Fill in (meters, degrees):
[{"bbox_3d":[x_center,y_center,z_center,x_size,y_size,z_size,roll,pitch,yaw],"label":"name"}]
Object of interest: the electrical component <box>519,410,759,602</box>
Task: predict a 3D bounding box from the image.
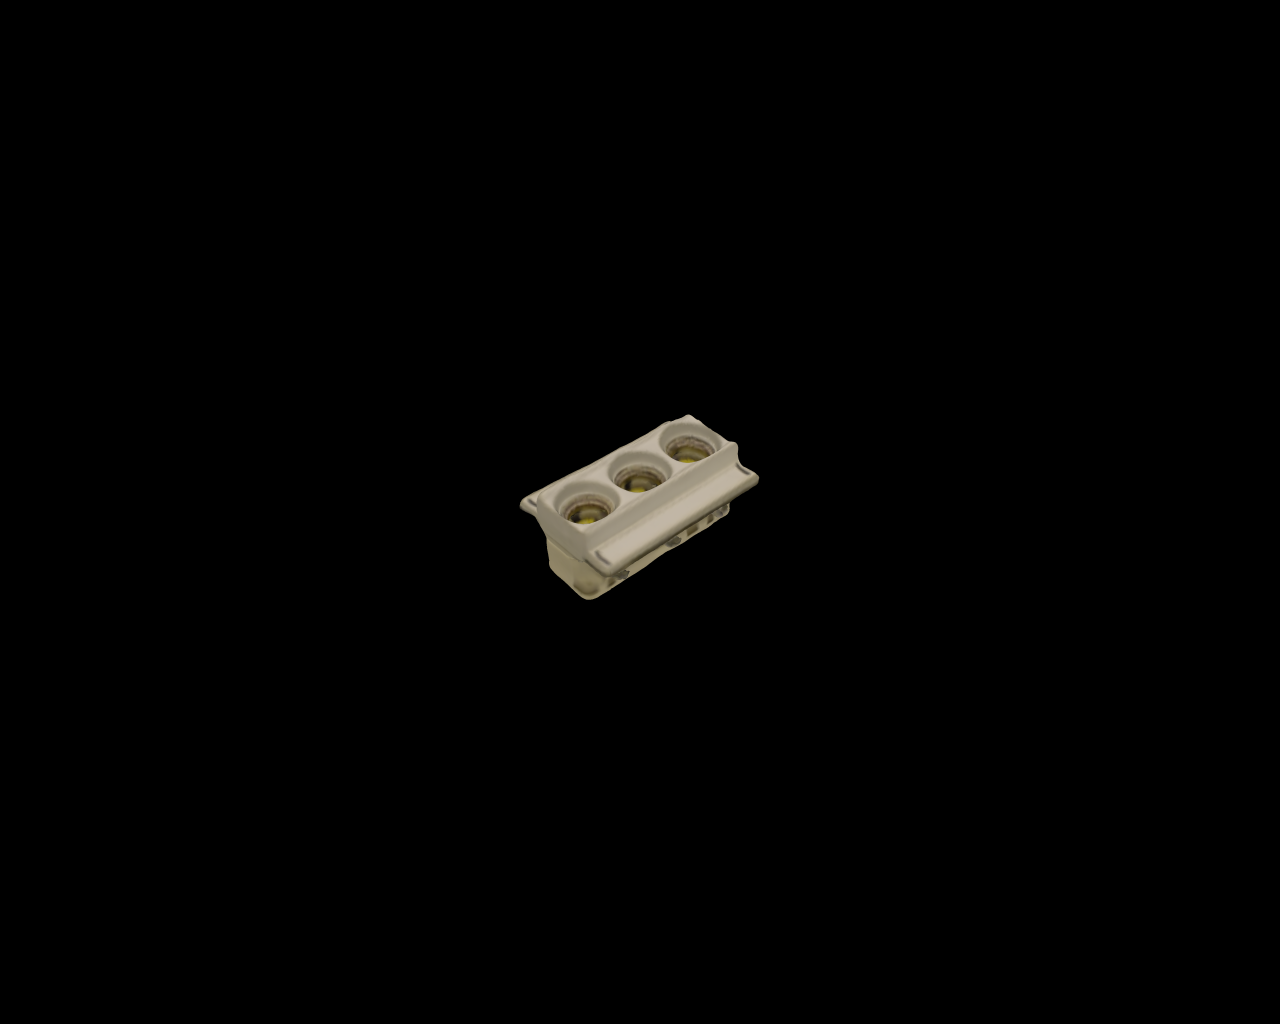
[{"bbox_3d":[0.001,-0.003,0.650,0.121,0.063,0.079,-31,51,-30],"label":"electrical component"}]
